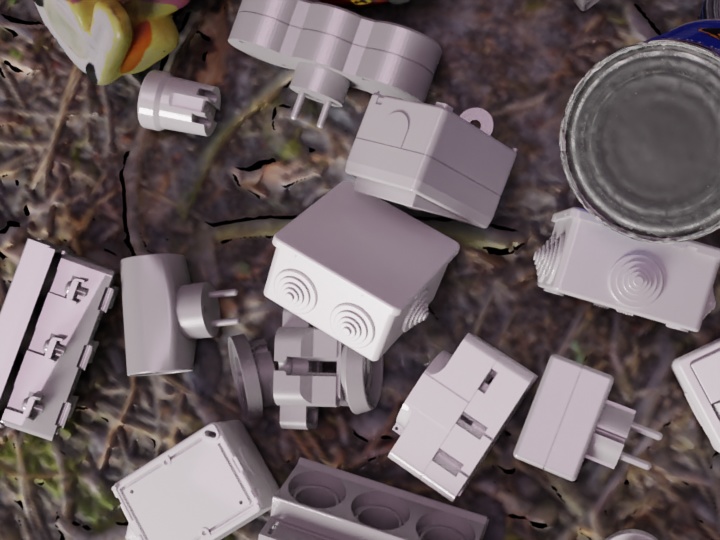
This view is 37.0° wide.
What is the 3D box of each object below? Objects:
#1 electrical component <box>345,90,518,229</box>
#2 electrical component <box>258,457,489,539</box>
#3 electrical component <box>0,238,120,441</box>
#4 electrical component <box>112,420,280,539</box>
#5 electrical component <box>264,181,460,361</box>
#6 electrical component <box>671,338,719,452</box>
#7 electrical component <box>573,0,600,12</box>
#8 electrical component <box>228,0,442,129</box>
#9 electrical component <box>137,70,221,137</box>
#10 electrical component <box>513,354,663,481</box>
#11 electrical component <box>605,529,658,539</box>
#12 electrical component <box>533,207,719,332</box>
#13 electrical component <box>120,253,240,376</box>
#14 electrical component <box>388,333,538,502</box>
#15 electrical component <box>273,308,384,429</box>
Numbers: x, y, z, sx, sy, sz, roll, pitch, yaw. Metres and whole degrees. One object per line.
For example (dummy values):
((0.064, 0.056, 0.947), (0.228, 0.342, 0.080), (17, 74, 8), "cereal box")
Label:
((0.047, -0.061, 0.660), (0.062, 0.096, 0.061), (20, 89, 43), "electrical component")
((0.009, 0.168, 0.654), (0.121, 0.078, 0.063), (15, 117, 14), "electrical component")
((-0.209, 0.047, 0.717), (0.063, 0.079, 0.121), (20, 89, -8), "electrical component")
((-0.106, 0.145, 0.687), (0.096, 0.061, 0.061), (-33, 78, 8), "electrical component")
((0.000, 0.000, 0.661), (0.100, 0.100, 0.048), (30, 129, 14), "electrical component")
((0.237, 0.060, 0.618), (0.096, 0.061, 0.061), (-27, 79, 9), "electrical component")
((0.160, -0.219, 0.640), (0.109, 0.109, 0.056), (-36, 81, 7), "electrical component")
((-0.023, -0.129, 0.700), (0.138, 0.052, 0.073), (19, 89, 14), "electrical component")
((-0.122, -0.111, 0.728), (0.046, 0.040, 0.040), (12, 87, 7), "electrical component")
((0.140, 0.094, 0.643), (0.077, 0.047, 0.065), (21, 89, 14), "electrical component")
((0.160, 0.176, 0.627), (0.045, 0.055, 0.045), (-1, 84, 13), "electrical component")
((0.153, 0.000, 0.623), (0.100, 0.100, 0.048), (16, 92, 3), "electrical component")
((-0.117, 0.028, 0.710), (0.079, 0.043, 0.077), (-7, 83, 11), "electrical component")
((0.060, 0.087, 0.661), (0.056, 0.050, 0.089), (33, 92, 13), "electrical component")
((-0.019, 0.061, 0.678), (0.057, 0.058, 0.078), (0, 84, 15), "electrical component")
